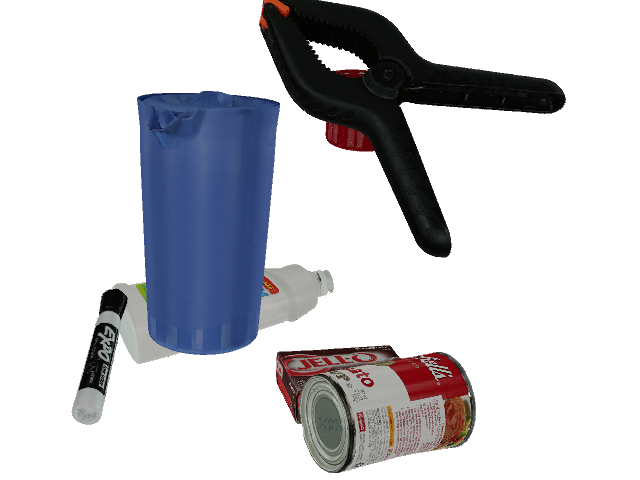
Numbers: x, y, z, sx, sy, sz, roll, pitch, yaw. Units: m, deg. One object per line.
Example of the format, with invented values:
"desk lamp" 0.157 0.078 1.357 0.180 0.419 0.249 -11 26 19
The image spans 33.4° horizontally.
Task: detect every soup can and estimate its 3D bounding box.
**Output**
"soup can" 0.045 0.117 0.729 0.102 0.068 0.069 -6 3 -30

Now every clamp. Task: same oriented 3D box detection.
"clamp" 0.041 -0.091 0.704 0.210 0.164 0.036 30 -31 6

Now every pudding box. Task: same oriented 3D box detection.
"pudding box" 0.022 0.128 0.960 0.113 0.039 0.090 0 16 -14

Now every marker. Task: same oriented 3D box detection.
"marker" -0.148 0.074 0.724 0.020 0.020 0.121 0 37 0

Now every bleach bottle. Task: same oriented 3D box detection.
"bleach bottle" -0.107 0.070 1.243 0.250 0.068 0.103 -13 35 -21

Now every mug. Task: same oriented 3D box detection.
"mug" 0.055 -0.162 1.314 0.093 0.081 0.117 17 26 28

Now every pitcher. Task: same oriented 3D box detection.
"pitcher" -0.104 -0.022 1.030 0.149 0.243 0.145 -2 15 -19
